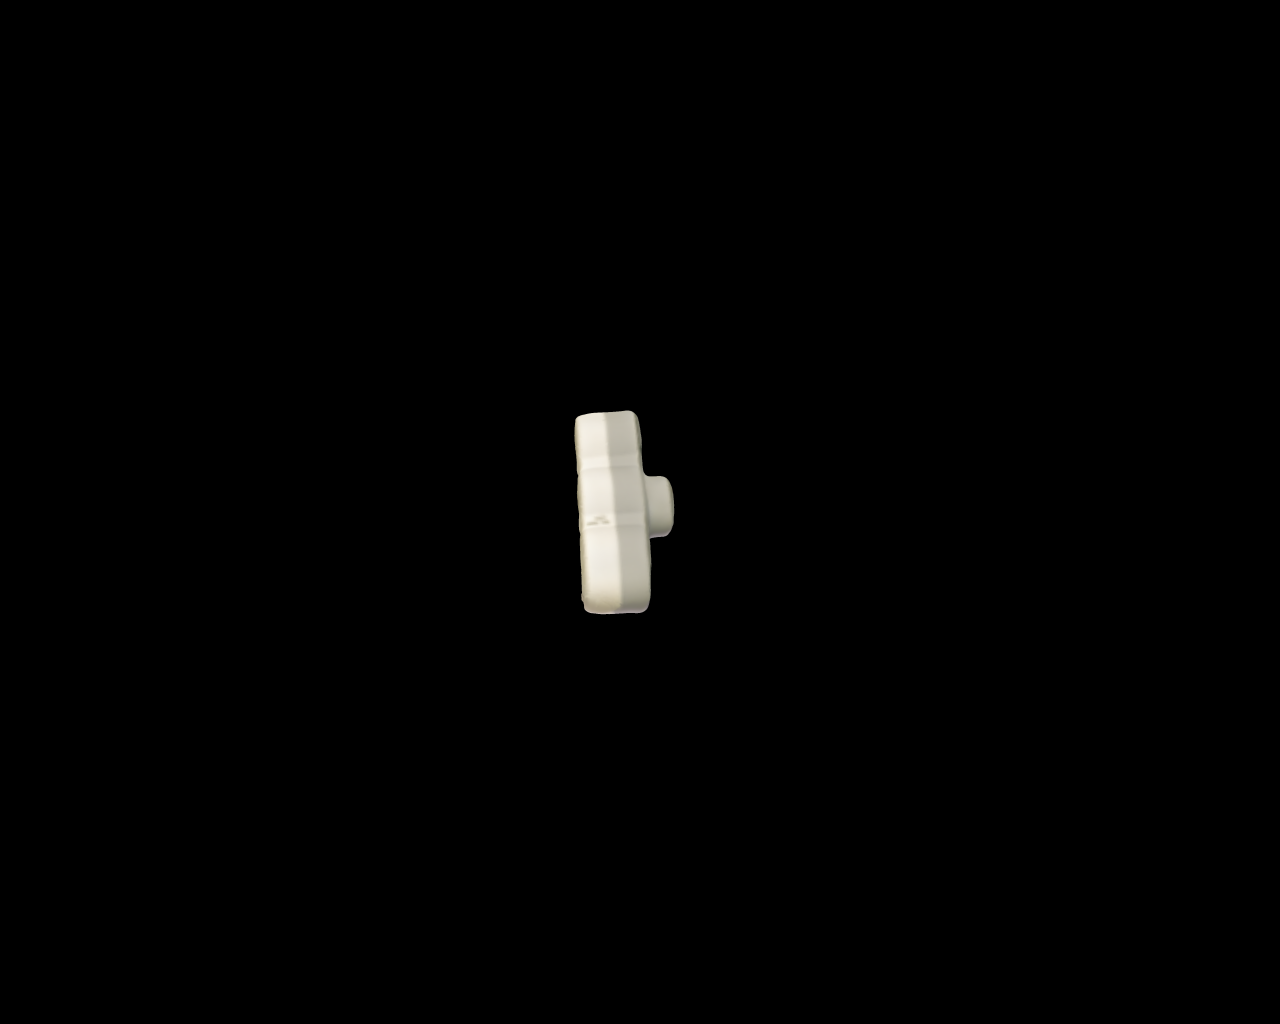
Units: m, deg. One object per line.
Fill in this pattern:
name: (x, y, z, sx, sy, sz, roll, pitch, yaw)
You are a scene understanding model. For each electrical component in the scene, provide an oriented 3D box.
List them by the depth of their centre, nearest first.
electrical component: (0.001, -0.003, 0.650, 0.074, 0.138, 0.052, -3, -36, -2)
